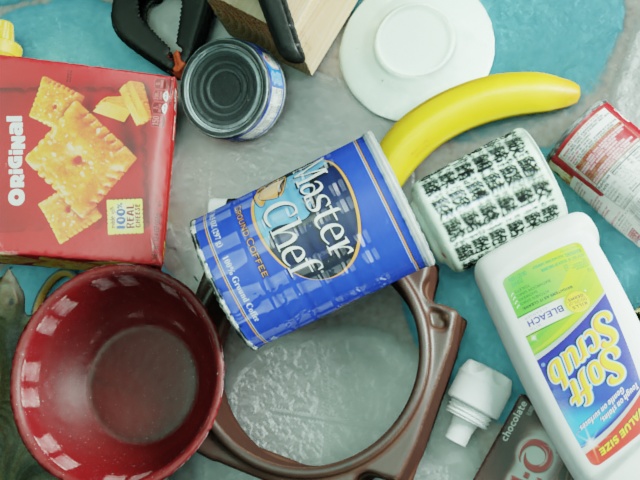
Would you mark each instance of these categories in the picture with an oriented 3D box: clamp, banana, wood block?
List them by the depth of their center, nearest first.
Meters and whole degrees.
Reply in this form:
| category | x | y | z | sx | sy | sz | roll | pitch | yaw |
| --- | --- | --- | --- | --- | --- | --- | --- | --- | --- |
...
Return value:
| category | x | y | z | sx | sy | sz | roll | pitch | yaw |
| --- | --- | --- | --- | --- | --- | --- | --- | --- | --- |
| clamp | -0.030 | -0.229 | 0.826 | 0.120 | 0.039 | 0.171 | -41 | 73 | -2 |
| banana | 0.112 | -0.090 | 0.864 | 0.198 | 0.037 | 0.069 | -34 | 101 | 5 |
| wood block | 0.001 | -0.257 | 0.896 | 0.091 | 0.090 | 0.206 | 28 | 83 | 16 |
| clamp | -0.158 | -0.232 | 0.949 | 0.164 | 0.036 | 0.210 | -15 | 71 | 8 |

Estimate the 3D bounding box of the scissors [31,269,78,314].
| category | x | y | z | sx | sy | sz | roll | pitch | yaw |
| --- | --- | --- | --- | --- | --- | --- | --- | --- | --- |
| scissors | -0.215 | 0.124 | 0.887 | 0.096 | 0.016 | 0.202 | 6 | 79 | 12 |

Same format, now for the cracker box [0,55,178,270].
| category | x | y | z | sx | sy | sz | roll | pitch | yaw |
| --- | --- | --- | --- | --- | --- | --- | --- | --- | --- |
| cracker box | -0.228 | -0.062 | 0.869 | 0.213 | 0.072 | 0.164 | 6 | 78 | -11 |

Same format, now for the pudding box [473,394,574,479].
| category | x | y | z | sx | sy | sz | roll | pitch | yaw |
| --- | --- | --- | --- | --- | --- | --- | --- | --- | --- |
| pudding box | 0.161 | 0.184 | 0.785 | 0.090 | 0.039 | 0.113 | 28 | 83 | 17 |

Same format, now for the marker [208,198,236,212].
| category | x | y | z | sx | sy | sz | roll | pitch | yaw |
| --- | --- | --- | --- | --- | --- | --- | --- | --- | --- |
| marker | -0.033 | -0.026 | 0.884 | 0.121 | 0.020 | 0.020 | -1 | 77 | 11 |

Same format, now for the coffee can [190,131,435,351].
| category | x | y | z | sx | sy | sz | roll | pitch | yaw |
| --- | --- | --- | --- | --- | --- | --- | --- | --- | --- |
| coffee can | -0.005 | 0.001 | 0.740 | 0.140 | 0.102 | 0.103 | -26 | 73 | 4 |

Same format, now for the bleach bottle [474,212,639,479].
| category | x | y | z | sx | sy | sz | roll | pitch | yaw |
| --- | --- | --- | --- | --- | --- | --- | --- | --- | --- |
| bleach bottle | 0.201 | 0.105 | 0.748 | 0.102 | 0.068 | 0.251 | -26 | 57 | 4 |

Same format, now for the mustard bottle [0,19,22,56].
| category | x | y | z | sx | sy | sz | roll | pitch | yaw |
| --- | --- | --- | --- | --- | --- | --- | --- | --- | --- |
| mustard bottle | -0.293 | -0.101 | 0.934 | 0.096 | 0.058 | 0.191 | 5 | 77 | 7 |

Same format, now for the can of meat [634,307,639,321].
| category | x | y | z | sx | sy | sz | roll | pitch | yaw |
| --- | --- | --- | --- | --- | --- | --- | --- | --- | --- |
| can of meat | 0.294 | 0.041 | 0.784 | 0.102 | 0.057 | 0.084 | 26 | 81 | 15 |

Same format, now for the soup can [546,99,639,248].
| category | x | y | z | sx | sy | sz | roll | pitch | yaw |
| --- | --- | --- | --- | --- | --- | --- | --- | --- | --- |
| soup can | 0.232 | -0.049 | 0.811 | 0.068 | 0.068 | 0.102 | -45 | 73 | -2 |

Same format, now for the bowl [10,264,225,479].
| category | x | y | z | sx | sy | sz | roll | pitch | yaw |
| --- | --- | --- | --- | --- | --- | --- | --- | --- | --- |
| bowl | -0.138 | 0.101 | 0.769 | 0.162 | 0.055 | 0.162 | -3 | 76 | 13 |

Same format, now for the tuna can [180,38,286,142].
| category | x | y | z | sx | sy | sz | roll | pitch | yaw |
| --- | --- | --- | --- | --- | --- | --- | --- | --- | --- |
| tuna can | -0.074 | -0.126 | 0.896 | 0.086 | 0.033 | 0.086 | 1 | 92 | 22 |
